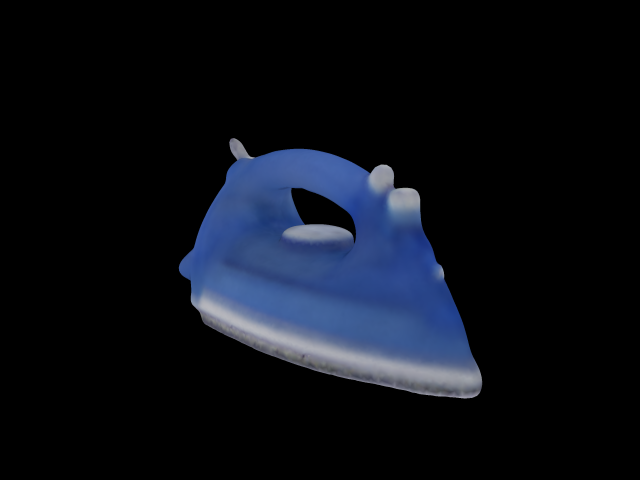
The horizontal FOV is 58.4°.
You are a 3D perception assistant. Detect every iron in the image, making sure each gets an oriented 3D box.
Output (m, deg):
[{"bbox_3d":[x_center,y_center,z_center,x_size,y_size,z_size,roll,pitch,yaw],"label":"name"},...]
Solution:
[{"bbox_3d":[0.004,0.001,0.400,0.119,0.141,0.257,-10,14,-42],"label":"iron"}]
